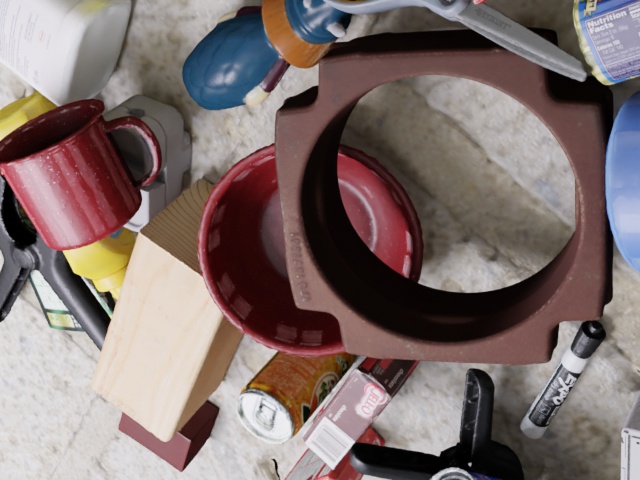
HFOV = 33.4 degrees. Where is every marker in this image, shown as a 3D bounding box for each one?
[{"bbox_3d":[0.176,0.102,0.775,0.020,0.020,0.121,30,132,13],"label":"marker"}]

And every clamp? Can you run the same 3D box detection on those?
[{"bbox_3d":[0.099,0.178,0.823,0.120,0.039,0.171,-24,126,7],"label":"clamp"},{"bbox_3d":[-0.250,0.016,0.971,0.165,0.036,0.210,17,125,22],"label":"clamp"}]

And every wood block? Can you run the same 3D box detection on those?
[{"bbox_3d":[-0.114,0.063,0.896,0.090,0.090,0.206,34,133,9],"label":"wood block"}]

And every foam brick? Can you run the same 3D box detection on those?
[{"bbox_3d":[-0.144,0.171,1.018,0.078,0.051,0.053,32,132,12],"label":"foam brick"}]

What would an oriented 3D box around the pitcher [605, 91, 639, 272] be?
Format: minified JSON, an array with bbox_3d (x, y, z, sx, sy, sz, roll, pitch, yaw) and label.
[{"bbox_3d":[0.278,-0.045,0.544,0.243,0.149,0.145,0,135,38],"label":"pitcher"}]

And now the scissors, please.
[{"bbox_3d":[0.078,-0.155,0.609,0.202,0.096,0.016,21,174,34],"label":"scissors"}]

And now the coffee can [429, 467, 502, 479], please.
[{"bbox_3d":[0.148,0.232,0.784,0.140,0.103,0.103,18,139,-24],"label":"coffee can"}]

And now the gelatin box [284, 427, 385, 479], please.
[{"bbox_3d":[0.007,0.201,0.921,0.030,0.073,0.089,50,133,-7],"label":"gelatin box"}]

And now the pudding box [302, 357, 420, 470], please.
[{"bbox_3d":[0.040,0.114,0.827,0.039,0.089,0.114,40,135,6],"label":"pudding box"}]

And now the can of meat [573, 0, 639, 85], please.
[{"bbox_3d":[0.188,-0.128,0.553,0.084,0.102,0.057,-14,112,42],"label":"can of meat"}]

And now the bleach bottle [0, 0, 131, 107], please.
[{"bbox_3d":[-0.267,-0.211,0.832,0.251,0.068,0.103,37,132,11],"label":"bleach bottle"}]

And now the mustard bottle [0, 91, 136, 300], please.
[{"bbox_3d":[-0.204,-0.030,0.892,0.058,0.096,0.191,-26,109,4],"label":"mustard bottle"}]

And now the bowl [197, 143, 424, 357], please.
[{"bbox_3d":[-0.005,0.001,0.778,0.162,0.055,0.162,2,105,6],"label":"bowl"}]

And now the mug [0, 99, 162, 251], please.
[{"bbox_3d":[-0.172,-0.050,0.784,0.117,0.093,0.081,-22,117,4],"label":"mug"}]

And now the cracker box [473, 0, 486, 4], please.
[{"bbox_3d":[0.150,-0.223,0.490,0.214,0.072,0.164,-15,113,16],"label":"cracker box"}]
